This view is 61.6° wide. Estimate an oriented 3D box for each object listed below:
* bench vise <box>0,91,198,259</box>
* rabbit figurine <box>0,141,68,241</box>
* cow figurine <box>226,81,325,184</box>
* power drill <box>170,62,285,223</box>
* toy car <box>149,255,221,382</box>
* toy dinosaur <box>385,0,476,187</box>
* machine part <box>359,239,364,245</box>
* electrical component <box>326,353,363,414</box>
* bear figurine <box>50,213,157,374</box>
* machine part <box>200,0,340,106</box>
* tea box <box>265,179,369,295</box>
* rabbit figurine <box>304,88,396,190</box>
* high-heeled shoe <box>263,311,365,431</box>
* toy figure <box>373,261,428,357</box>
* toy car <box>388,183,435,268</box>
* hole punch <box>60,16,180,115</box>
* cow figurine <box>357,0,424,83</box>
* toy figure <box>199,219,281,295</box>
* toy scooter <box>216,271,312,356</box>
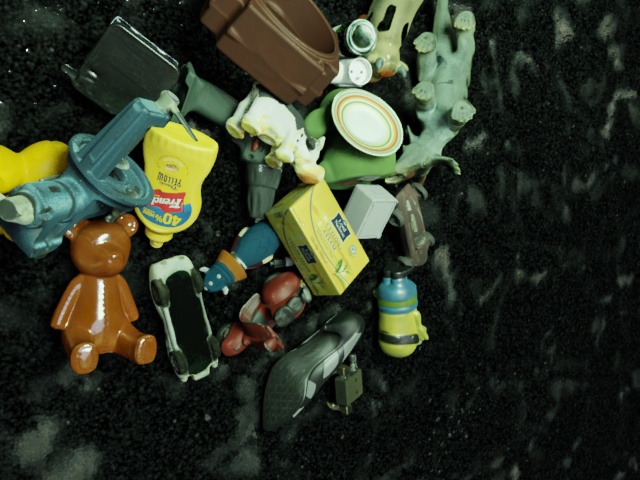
[{"bbox_3d":[-0.264,-0.088,0.637,0.240,0.223,0.129,-42,80,15],"label":"bench vise"},{"bbox_3d":[-0.391,-0.081,0.670,0.173,0.122,0.162,-10,105,-48],"label":"rabbit figurine"},{"bbox_3d":[-0.050,-0.159,0.810,0.167,0.068,0.098,37,68,-31],"label":"cow figurine"},{"bbox_3d":[-0.139,-0.161,0.826,0.207,0.086,0.232,18,86,-27],"label":"power drill"},{"bbox_3d":[-0.210,0.123,0.834,0.073,0.056,0.201,-21,107,-34],"label":"toy car"},{"bbox_3d":[0.227,-0.279,1.004,0.131,0.192,0.404,12,73,9],"label":"toy dinosaur"},{"bbox_3d":[0.017,-0.010,0.963,0.139,0.039,0.084,9,83,-30],"label":"machine part"},{"bbox_3d":[0.043,0.273,1.012,0.078,0.045,0.102,-30,116,-55],"label":"electrical component"},{"bbox_3d":[-0.293,0.064,0.738,0.120,0.132,0.195,4,100,-43],"label":"bear figurine"},{"bbox_3d":[-0.065,-0.311,0.784,0.201,0.087,0.201,35,35,-30],"label":"machine part"},{"bbox_3d":[-0.002,-0.003,0.880,0.098,0.068,0.169,-47,114,-36],"label":"tea box"},{"bbox_3d":[0.030,-0.176,0.924,0.159,0.121,0.170,-5,81,-24],"label":"rabbit figurine"},{"bbox_3d":[-0.009,0.235,0.977,0.248,0.086,0.145,-57,151,7],"label":"high-heeled shoe"},{"bbox_3d":[0.147,0.137,1.034,0.089,0.082,0.180,-14,108,-16],"label":"toy figure"},{"bbox_3d":[0.175,-0.020,1.009,0.089,0.053,0.201,-43,142,-21],"label":"toy car"},{"bbox_3d":[-0.267,-0.234,0.747,0.142,0.092,0.116,35,108,-32],"label":"hole punch"},{"bbox_3d":[0.120,-0.362,0.923,0.085,0.127,0.194,7,123,-29],"label":"cow figurine"},{"bbox_3d":[-0.126,0.030,0.870,0.154,0.064,0.057,-42,152,-15],"label":"toy figure"},{"bbox_3d":[-0.077,0.125,0.866,0.184,0.135,0.075,-43,114,-21],"label":"toy scooter"}]
